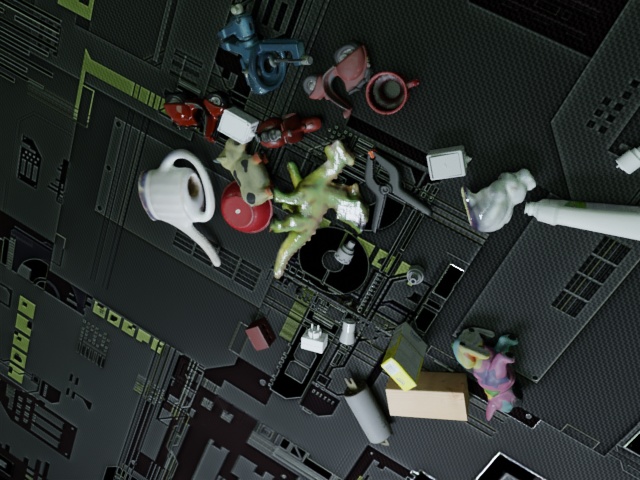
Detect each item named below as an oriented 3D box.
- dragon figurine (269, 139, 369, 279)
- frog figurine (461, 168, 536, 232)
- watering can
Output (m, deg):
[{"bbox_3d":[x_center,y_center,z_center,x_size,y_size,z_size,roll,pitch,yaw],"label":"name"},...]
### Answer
[{"bbox_3d":[0.004,-0.067,1.325,0.243,0.124,0.403,9,114,9],"label":"dragon figurine"},{"bbox_3d":[0.406,-0.086,1.154,0.159,0.126,0.134,-14,138,16],"label":"frog figurine"},{"bbox_3d":[-0.393,-0.086,1.461,0.224,0.105,0.342,2,110,21],"label":"watering can"}]
